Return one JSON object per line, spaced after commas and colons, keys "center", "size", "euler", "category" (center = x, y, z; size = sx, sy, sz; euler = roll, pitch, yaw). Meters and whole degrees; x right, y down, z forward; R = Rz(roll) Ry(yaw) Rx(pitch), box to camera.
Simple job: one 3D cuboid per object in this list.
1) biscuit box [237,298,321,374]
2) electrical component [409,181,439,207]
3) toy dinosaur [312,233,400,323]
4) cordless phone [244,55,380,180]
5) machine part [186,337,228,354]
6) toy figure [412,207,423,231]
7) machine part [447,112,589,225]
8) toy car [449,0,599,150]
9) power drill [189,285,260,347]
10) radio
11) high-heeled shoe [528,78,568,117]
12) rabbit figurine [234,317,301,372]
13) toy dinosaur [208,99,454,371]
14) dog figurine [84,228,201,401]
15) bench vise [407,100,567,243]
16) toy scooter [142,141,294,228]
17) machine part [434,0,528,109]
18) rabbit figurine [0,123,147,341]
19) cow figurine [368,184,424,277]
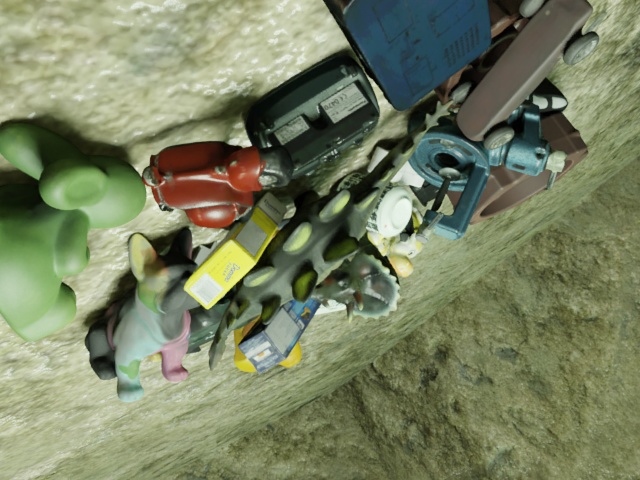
{"center": [-0.059, 0.133, 0.893], "size": [0.063, 0.059, 0.203], "euler": [-35, -173, 27], "category": "biscuit box"}
{"center": [0.207, -0.124, 0.957], "size": [0.115, 0.058, 0.134], "euler": [-39, 160, 10], "category": "electrical component"}
{"center": [0.099, 0.077, 1.065], "size": [0.131, 0.192, 0.404], "euler": [-36, 159, 13], "category": "toy dinosaur"}
{"center": [-0.003, -0.120, 0.637], "size": [0.146, 0.089, 0.184], "euler": [-33, 172, -4], "category": "cordless phone"}
{"center": [-0.239, 0.193, 1.025], "size": [0.139, 0.039, 0.084], "euler": [-27, 157, 29], "category": "machine part"}
{"center": [0.147, -0.028, 1.059], "size": [0.089, 0.082, 0.180], "euler": [-31, 168, 30], "category": "toy figure"}
{"center": [0.329, -0.119, 0.917], "size": [0.201, 0.087, 0.201], "euler": [-21, 165, -19], "category": "machine part"}
{"center": [0.228, -0.192, 0.614], "size": [0.053, 0.089, 0.202], "euler": [-16, 155, -34], "category": "toy car"}
{"center": [-0.149, 0.096, 0.910], "size": [0.232, 0.086, 0.207], "euler": [-22, 165, -29], "category": "power drill"}
{"center": [0.085, -0.222, 0.513], "size": [0.131, 0.073, 0.229], "euler": [-37, 159, 12], "category": "radio"}
{"center": [0.316, -0.219, 0.873], "size": [0.145, 0.086, 0.248], "euler": [-32, 157, 8], "category": "high-heeled shoe"}
{"center": [-0.103, 0.202, 1.099], "size": [0.122, 0.162, 0.173], "euler": [-38, 138, 7], "category": "rabbit figurine"}
{"center": [-0.001, -0.002, 0.720], "size": [0.471, 0.105, 0.198], "euler": [-50, -172, 2], "category": "toy dinosaur"}
{"center": [-0.231, 0.083, 0.715], "size": [0.108, 0.192, 0.219], "euler": [-6, 113, -46], "category": "dog figurine"}
{"center": [0.206, -0.088, 0.732], "size": [0.240, 0.224, 0.128], "euler": [-60, 167, -23], "category": "bench vise"}
{"center": [-0.120, -0.055, 0.550], "size": [0.135, 0.075, 0.184], "euler": [-7, 173, -28], "category": "toy scooter"}
{"center": [0.216, -0.247, 0.680], "size": [0.179, 0.056, 0.179], "euler": [-28, 161, -11], "category": "machine part"}
{"center": [-0.233, -0.027, 0.468], "size": [0.170, 0.121, 0.159], "euler": [-43, 160, -31], "category": "rabbit figurine"}
{"center": [0.128, -0.022, 0.909], "size": [0.098, 0.167, 0.068], "euler": [-33, 155, 3], "category": "cow figurine"}
